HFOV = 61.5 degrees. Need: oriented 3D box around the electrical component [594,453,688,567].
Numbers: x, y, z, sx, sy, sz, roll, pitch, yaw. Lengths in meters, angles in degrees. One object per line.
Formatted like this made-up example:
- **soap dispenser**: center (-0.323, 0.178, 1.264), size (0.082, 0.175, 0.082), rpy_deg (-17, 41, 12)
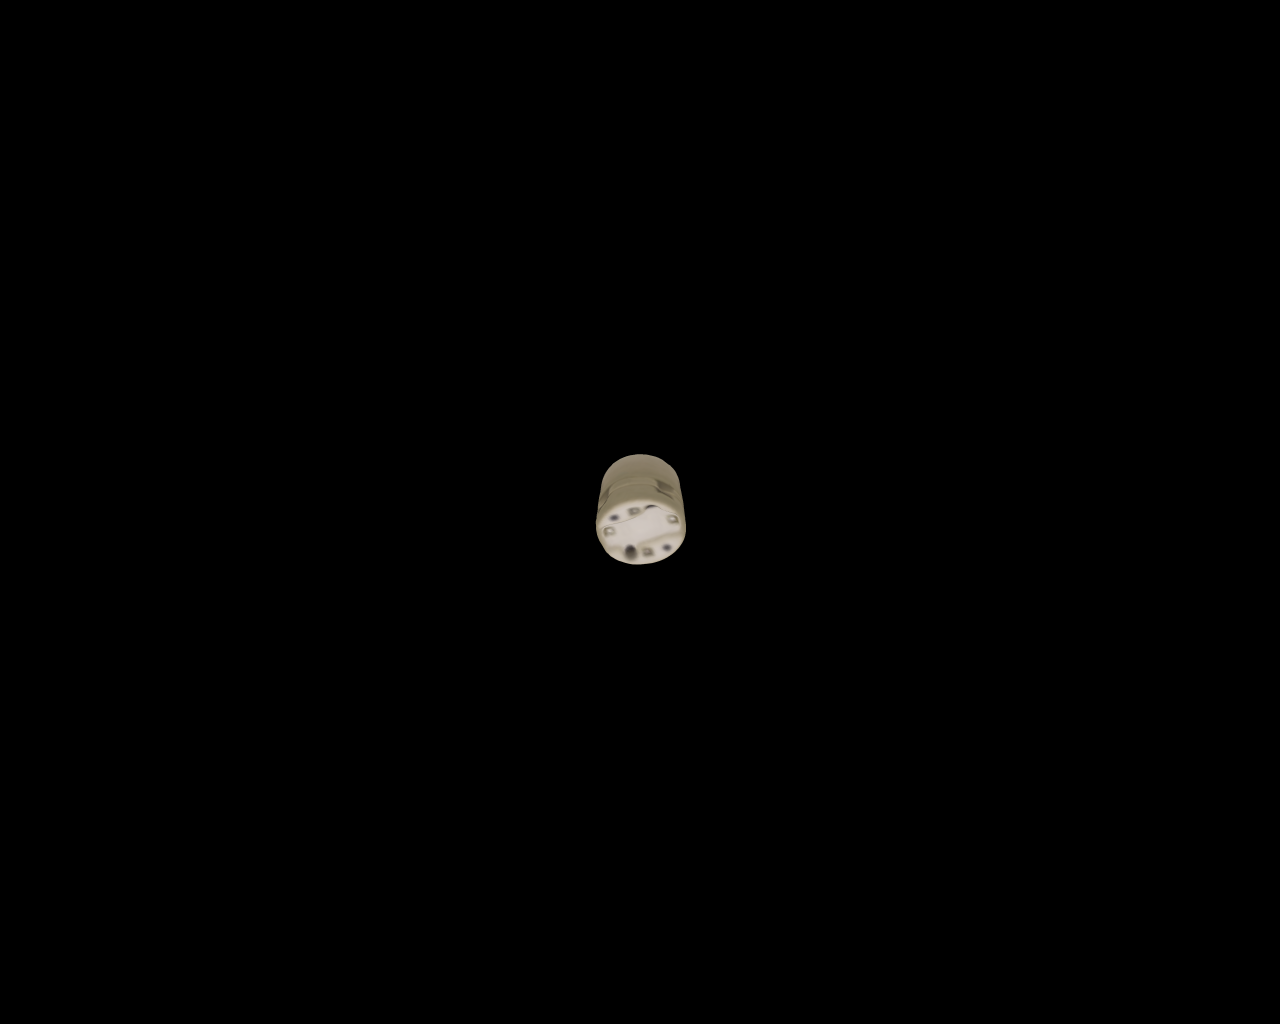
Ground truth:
- **electrical component**: center (0.001, -0.003, 0.650), size (0.055, 0.055, 0.047), rpy_deg (0, 41, 0)
